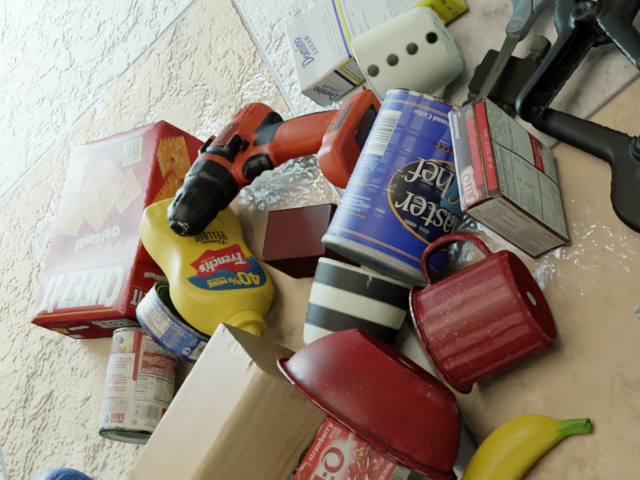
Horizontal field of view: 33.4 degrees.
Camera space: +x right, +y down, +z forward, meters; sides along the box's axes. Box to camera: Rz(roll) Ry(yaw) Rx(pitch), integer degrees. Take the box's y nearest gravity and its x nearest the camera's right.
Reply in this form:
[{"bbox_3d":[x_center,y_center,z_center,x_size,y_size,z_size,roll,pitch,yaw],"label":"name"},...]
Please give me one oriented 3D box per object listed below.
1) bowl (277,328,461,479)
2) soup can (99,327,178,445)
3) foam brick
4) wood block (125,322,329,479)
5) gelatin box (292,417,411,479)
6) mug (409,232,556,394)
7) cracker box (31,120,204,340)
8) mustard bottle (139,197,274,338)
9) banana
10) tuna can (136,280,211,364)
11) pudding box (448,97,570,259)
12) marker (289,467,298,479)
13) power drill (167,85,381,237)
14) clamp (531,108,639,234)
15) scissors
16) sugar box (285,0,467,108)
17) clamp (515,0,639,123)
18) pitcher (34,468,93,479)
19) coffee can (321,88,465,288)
[{"bbox_3d":[0.049,0.114,0.803,0.162,0.161,0.055,36,93,44],"label":"bowl"},{"bbox_3d":[-0.175,0.143,1.040,0.069,0.068,0.102,-11,64,36],"label":"soup can"},{"bbox_3d":[-0.006,0.001,0.976,0.078,0.052,0.051,-6,66,37],"label":"foam brick"},{"bbox_3d":[-0.088,0.188,0.913,0.206,0.090,0.091,-58,36,8],"label":"wood block"},{"bbox_3d":[0.015,0.192,0.810,0.073,0.030,0.089,28,85,38],"label":"gelatin box"},{"bbox_3d":[0.121,0.049,0.817,0.082,0.093,0.117,-29,82,21],"label":"mug"},{"bbox_3d":[-0.217,-0.008,1.138,0.164,0.072,0.213,-8,65,41],"label":"cracker box"},{"bbox_3d":[-0.098,0.037,1.008,0.192,0.096,0.058,58,138,39],"label":"mustard bottle"},{"bbox_3d":[0.125,0.205,0.782,0.070,0.037,0.198,24,86,45],"label":"banana"},{"bbox_3d":[-0.133,0.079,1.023,0.034,0.086,0.086,-50,47,12],"label":"tuna can"},{"bbox_3d":[0.147,-0.047,0.829,0.039,0.113,0.090,-24,56,34],"label":"pudding box"},{"bbox_3d":[-0.020,0.184,0.925,0.020,0.020,0.121,13,79,42],"label":"marker"},{"bbox_3d":[-0.039,-0.075,0.997,0.188,0.057,0.184,-4,40,34],"label":"power drill"},{"bbox_3d":[0.261,-0.077,0.802,0.165,0.036,0.210,-38,47,21],"label":"clamp"},{"bbox_3d":[0.163,-0.193,0.930,0.201,0.016,0.096,-51,40,-6],"label":"scissors"},{"bbox_3d":[0.050,-0.215,1.037,0.176,0.048,0.093,-33,52,28],"label":"sugar box"},{"bbox_3d":[0.227,-0.171,0.847,0.120,0.039,0.171,-3,56,43],"label":"clamp"},{"bbox_3d":[-0.321,0.309,1.038,0.243,0.149,0.145,-32,41,20],"label":"pitcher"},{"bbox_3d":[0.075,-0.042,0.893,0.103,0.102,0.140,19,83,43],"label":"coffee can"}]
